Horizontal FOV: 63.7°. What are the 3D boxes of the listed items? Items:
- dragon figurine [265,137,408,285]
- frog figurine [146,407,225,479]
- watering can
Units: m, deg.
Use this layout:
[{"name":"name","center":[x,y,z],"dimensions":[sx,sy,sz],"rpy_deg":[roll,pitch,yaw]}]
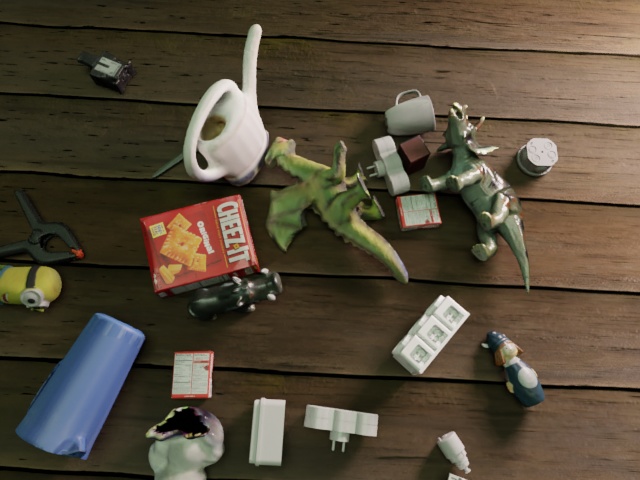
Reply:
[{"name":"dragon figurine","center":[0.003,-0.056,1.106],"dimensions":[0.242,0.121,0.414],"rpy_deg":[-24,79,10]},{"name":"frog figurine","center":[-0.243,0.397,0.946],"dimensions":[0.138,0.124,0.157],"rpy_deg":[-8,109,-12]},{"name":"watering can","center":[-0.171,-0.262,1.094],"dimensions":[0.104,0.220,0.352],"rpy_deg":[17,72,23]}]
